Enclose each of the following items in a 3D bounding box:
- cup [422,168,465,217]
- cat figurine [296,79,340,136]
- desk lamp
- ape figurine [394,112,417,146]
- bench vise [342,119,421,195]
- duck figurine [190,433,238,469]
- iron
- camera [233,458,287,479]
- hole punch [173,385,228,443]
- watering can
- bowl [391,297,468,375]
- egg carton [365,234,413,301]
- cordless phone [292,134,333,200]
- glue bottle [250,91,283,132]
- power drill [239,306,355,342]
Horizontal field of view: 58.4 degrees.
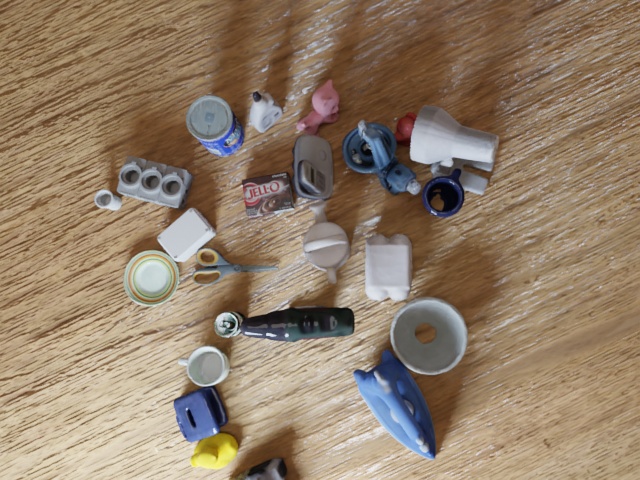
[{"bbox_3d":[0.277,-0.102,1.286,0.091,0.095,0.118,29,86,6],"label":"cup"},{"bbox_3d":[-0.001,-0.299,1.311,0.067,0.118,0.128,43,88,7],"label":"cat figurine"},{"bbox_3d":[0.292,-0.196,1.236,0.203,0.213,0.118,18,85,5],"label":"desk lamp"},{"bbox_3d":[0.200,-0.255,1.308,0.078,0.092,0.076,-38,83,-1],"label":"ape figurine"},{"bbox_3d":[0.141,-0.191,1.240,0.207,0.220,0.121,24,85,6],"label":"bench vise"},{"bbox_3d":[-0.235,0.470,1.255,0.104,0.086,0.077,-18,83,1],"label":"duck figurine"},{"bbox_3d":[0.178,0.369,1.215,0.118,0.141,0.258,-34,83,-1],"label":"iron"},{"bbox_3d":[-0.126,0.564,1.231,0.143,0.101,0.137,-25,83,0],"label":"camera"},{"bbox_3d":[-0.269,0.388,1.263,0.101,0.091,0.108,-24,83,0],"label":"hole punch"},{"bbox_3d":[0.009,0.005,1.239,0.101,0.194,0.173,-33,83,-1],"label":"watering can"},{"bbox_3d":[0.237,0.210,1.263,0.167,0.075,0.167,0,84,3],"label":"bowl"},{"bbox_3d":[0.155,0.061,1.287,0.107,0.069,0.150,-1,84,3],"label":"egg carton"},{"bbox_3d":[-0.021,-0.170,1.264,0.094,0.185,0.148,-4,83,3],"label":"cordless phone"},{"bbox_3d":[-0.129,-0.299,1.291,0.078,0.173,0.037,-41,83,-2],"label":"glue bottle"},{"bbox_3d":[-0.040,0.179,1.215,0.229,0.208,0.076,-5,83,3],"label":"power drill"}]
